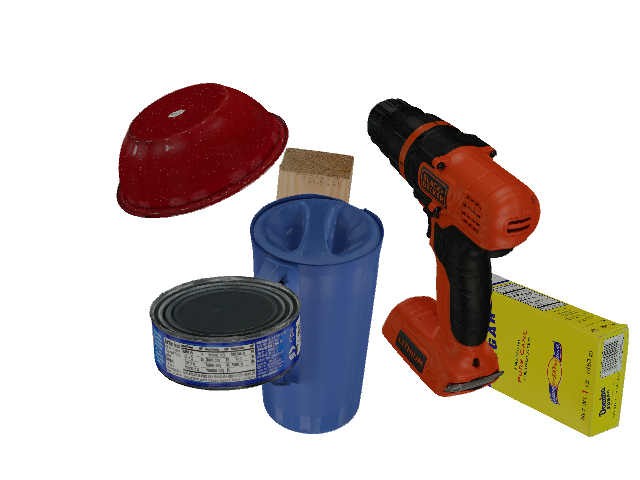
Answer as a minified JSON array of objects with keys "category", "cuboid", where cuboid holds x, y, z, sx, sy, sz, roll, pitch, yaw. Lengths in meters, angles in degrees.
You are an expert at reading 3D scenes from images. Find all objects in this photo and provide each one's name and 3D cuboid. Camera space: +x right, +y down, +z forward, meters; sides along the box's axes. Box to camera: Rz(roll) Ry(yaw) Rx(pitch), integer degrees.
[{"category":"bowl","cuboid":[-0.112,-0.088,0.913,0.162,0.055,0.162,-17,32,11]},{"category":"power drill","cuboid":[0.084,0.005,0.782,0.057,0.188,0.185,-14,34,-20]},{"category":"sugar box","cuboid":[0.183,0.093,0.935,0.048,0.093,0.176,-12,21,-38]},{"category":"tuna can","cuboid":[-0.053,0.052,0.610,0.086,0.034,0.086,-1,21,0]},{"category":"pitcher","cuboid":[-0.013,0.087,1.113,0.149,0.243,0.145,-7,34,-13]},{"category":"wood block","cuboid":[-0.015,-0.005,1.377,0.090,0.206,0.090,8,24,2]}]
